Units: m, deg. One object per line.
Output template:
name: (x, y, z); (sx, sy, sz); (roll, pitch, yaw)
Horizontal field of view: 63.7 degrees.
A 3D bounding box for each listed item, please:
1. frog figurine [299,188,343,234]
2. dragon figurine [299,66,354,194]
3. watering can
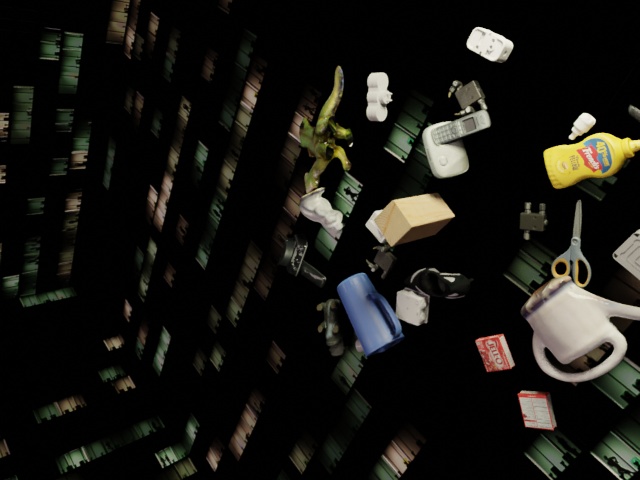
frog figurine: (0.005, -0.086, 1.705); (0.137, 0.123, 0.159); (157, 89, -78)
dragon figurine: (-0.004, -0.351, 1.680); (0.244, 0.122, 0.406); (18, 108, 50)
watering can: (0.598, 0.175, 1.154); (0.228, 0.104, 0.340); (56, 133, 23)
